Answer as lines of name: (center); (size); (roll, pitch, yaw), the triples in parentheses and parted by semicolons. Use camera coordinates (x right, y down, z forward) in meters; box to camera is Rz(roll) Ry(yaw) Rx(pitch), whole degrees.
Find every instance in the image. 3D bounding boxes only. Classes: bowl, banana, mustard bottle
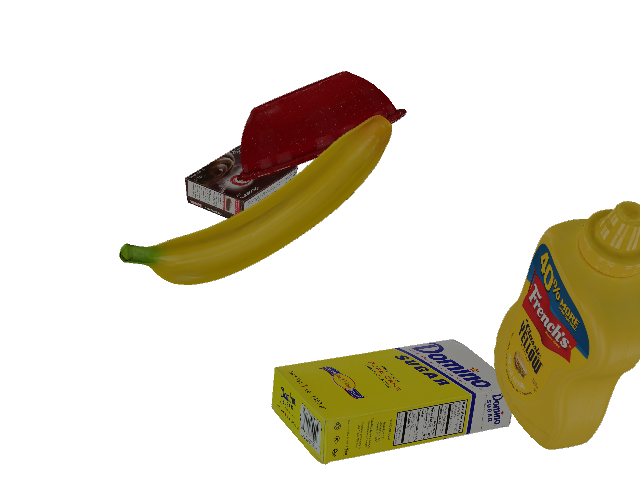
bowl: (-0.009, -0.108, 0.943); (0.162, 0.055, 0.162); (-22, 9, 4)
banana: (-0.034, -0.018, 0.720); (0.198, 0.037, 0.069); (-29, -20, 0)
mustard bottle: (0.159, 0.044, 0.652); (0.058, 0.096, 0.192); (-7, -37, -13)

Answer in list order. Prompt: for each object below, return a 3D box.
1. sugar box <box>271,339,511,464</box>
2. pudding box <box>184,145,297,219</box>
sugar box: (0.059, 0.126, 0.864); (0.176, 0.048, 0.093); (-9, 25, -26)
pudding box: (-0.095, -0.069, 1.296); (0.090, 0.039, 0.113); (21, 39, 28)
